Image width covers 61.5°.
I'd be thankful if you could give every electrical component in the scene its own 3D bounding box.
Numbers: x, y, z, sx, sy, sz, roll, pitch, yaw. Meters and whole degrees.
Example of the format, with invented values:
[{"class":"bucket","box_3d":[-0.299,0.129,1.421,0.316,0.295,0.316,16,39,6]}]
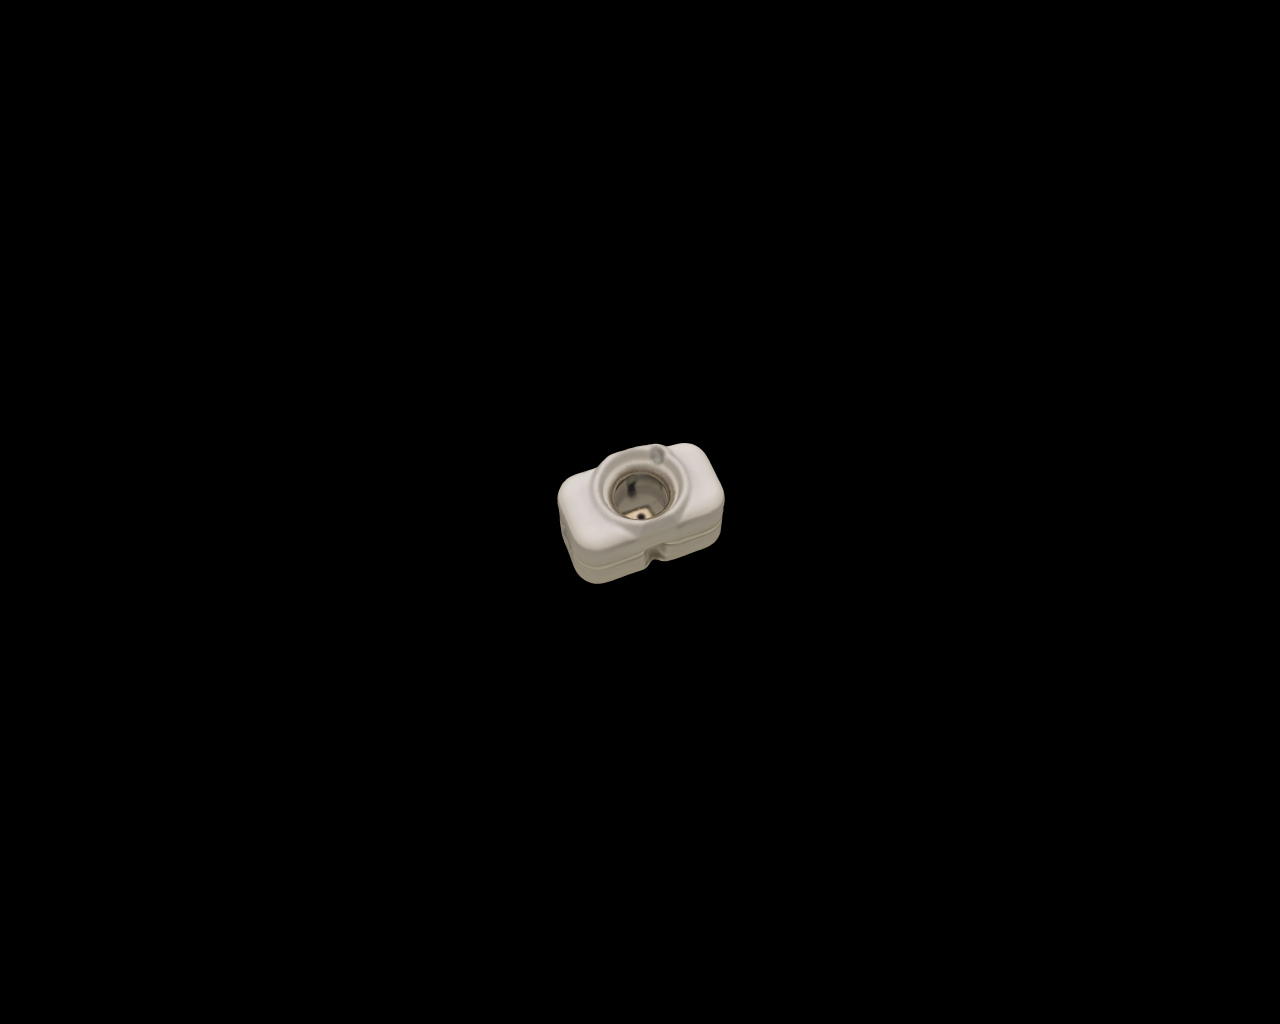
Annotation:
[{"class":"electrical component","box_3d":[0.001,-0.003,0.650,0.095,0.054,0.059,-18,-28,-10]}]
